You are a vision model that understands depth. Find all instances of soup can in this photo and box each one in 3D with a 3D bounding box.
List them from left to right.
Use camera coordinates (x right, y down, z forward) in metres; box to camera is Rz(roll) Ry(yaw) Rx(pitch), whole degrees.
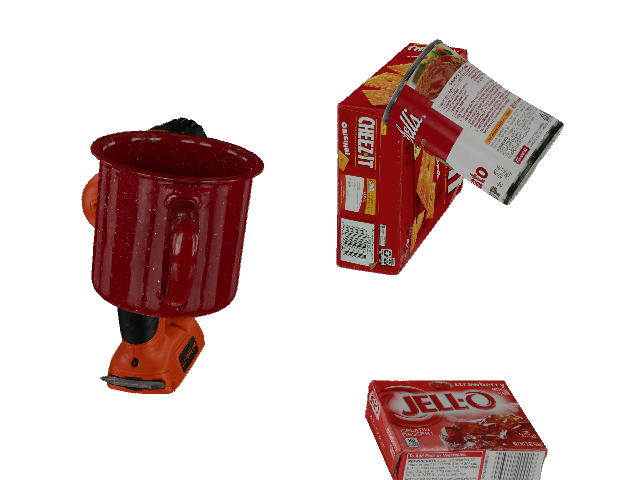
[{"bbox_3d":[0.102,-0.079,0.717,0.102,0.068,0.068,35,7,10],"label":"soup can"}]

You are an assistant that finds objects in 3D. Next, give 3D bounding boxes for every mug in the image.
[{"bbox_3d":[-0.079,-0.005,0.574,0.093,0.081,0.117,3,20,-17],"label":"mug"}]

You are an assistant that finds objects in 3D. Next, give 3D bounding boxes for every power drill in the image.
[{"bbox_3d":[-0.126,0.009,0.824,0.057,0.188,0.184,3,22,13],"label":"power drill"}]

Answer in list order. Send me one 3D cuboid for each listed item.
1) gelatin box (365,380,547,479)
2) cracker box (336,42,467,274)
[{"bbox_3d":[0.077,0.111,0.625,0.089,0.030,0.073,2,24,-13],"label":"gelatin box"},{"bbox_3d":[0.084,-0.085,1.042,0.072,0.164,0.213,10,28,21],"label":"cracker box"}]
